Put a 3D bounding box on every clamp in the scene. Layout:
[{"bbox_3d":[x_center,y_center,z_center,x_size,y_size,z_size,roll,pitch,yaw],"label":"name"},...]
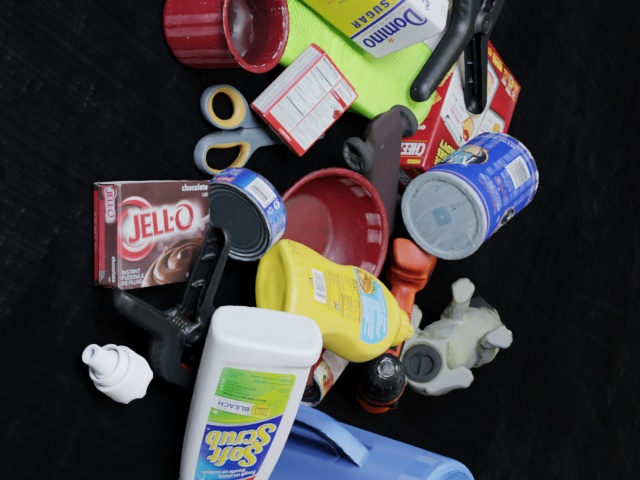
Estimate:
[{"bbox_3d":[-0.129,0.075,0.937,0.120,0.039,0.171,-22,133,-31],"label":"clamp"},{"bbox_3d":[0.164,-0.240,1.188,0.164,0.036,0.210,-13,120,-55],"label":"clamp"}]

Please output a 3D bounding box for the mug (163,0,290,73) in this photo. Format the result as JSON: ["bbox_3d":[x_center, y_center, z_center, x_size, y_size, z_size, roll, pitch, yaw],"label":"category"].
[{"bbox_3d":[-0.080,-0.194,0.967,0.117,0.082,0.093,18,80,-54],"label":"mug"}]

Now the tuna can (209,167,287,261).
[{"bbox_3d":[-0.074,-0.024,0.995,0.033,0.086,0.086,-46,130,-43],"label":"tuna can"}]

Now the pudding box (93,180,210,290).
[{"bbox_3d":[-0.146,-0.007,0.934,0.113,0.039,0.090,-8,101,-54],"label":"pudding box"}]

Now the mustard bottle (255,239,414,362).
[{"bbox_3d":[0.024,0.070,1.053,0.191,0.058,0.096,21,51,-40],"label":"mustard bottle"}]

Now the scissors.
[{"bbox_3d":[-0.059,-0.121,1.064,0.201,0.016,0.096,-32,120,-49],"label":"scissors"}]

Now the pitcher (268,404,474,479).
[{"bbox_3d":[0.023,0.234,1.030,0.149,0.243,0.145,14,83,-48],"label":"pitcher"}]

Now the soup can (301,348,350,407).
[{"bbox_3d":[-0.002,0.118,1.131,0.102,0.069,0.068,-49,132,-40],"label":"soup can"}]

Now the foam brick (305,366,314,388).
[{"bbox_3d":[-0.050,0.117,1.055,0.052,0.078,0.051,-2,95,-56],"label":"foam brick"}]

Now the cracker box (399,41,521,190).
[{"bbox_3d":[0.165,-0.146,1.330,0.164,0.072,0.213,41,63,-48],"label":"cracker box"}]

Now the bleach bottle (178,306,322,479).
[{"bbox_3d":[-0.073,0.184,0.980,0.068,0.102,0.251,-96,-163,-62],"label":"bleach bottle"}]

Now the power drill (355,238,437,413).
[{"bbox_3d":[0.084,0.097,1.204,0.184,0.057,0.187,98,8,-73],"label":"power drill"}]

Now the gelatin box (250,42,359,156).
[{"bbox_3d":[-0.014,-0.139,1.052,0.089,0.030,0.073,-46,137,-1],"label":"gelatin box"}]

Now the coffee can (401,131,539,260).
[{"bbox_3d":[0.170,-0.052,1.202,0.140,0.103,0.103,-35,122,-46],"label":"coffee can"}]

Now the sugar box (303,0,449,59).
[{"bbox_3d":[0.035,-0.246,1.026,0.176,0.094,0.048,33,56,-36],"label":"sugar box"}]

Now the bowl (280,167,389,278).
[{"bbox_3d":[-0.007,0.001,1.097,0.161,0.055,0.162,-11,109,-35],"label":"bowl"}]
